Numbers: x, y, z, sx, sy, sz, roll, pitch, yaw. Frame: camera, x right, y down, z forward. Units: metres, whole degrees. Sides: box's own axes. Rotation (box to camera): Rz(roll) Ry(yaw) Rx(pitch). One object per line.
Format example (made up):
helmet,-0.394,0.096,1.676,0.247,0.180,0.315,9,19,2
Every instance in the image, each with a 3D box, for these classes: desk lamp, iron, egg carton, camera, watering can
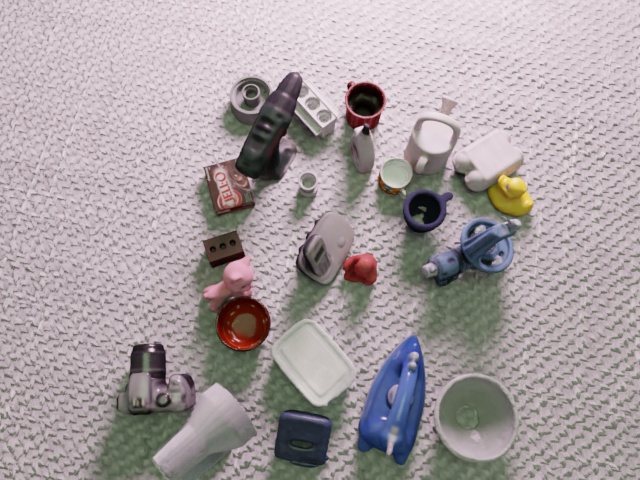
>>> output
desk lamp,-0.215,0.369,1.055,0.203,0.213,0.118,-41,79,-10
iron,0.158,0.299,1.116,0.118,0.141,0.258,17,75,4
egg carton,0.377,-0.178,1.286,0.150,0.069,0.107,-32,77,-9
camera,-0.328,0.275,1.138,0.143,0.101,0.137,-4,75,-2
watering can,0.245,-0.229,1.233,0.101,0.194,0.173,3,75,0

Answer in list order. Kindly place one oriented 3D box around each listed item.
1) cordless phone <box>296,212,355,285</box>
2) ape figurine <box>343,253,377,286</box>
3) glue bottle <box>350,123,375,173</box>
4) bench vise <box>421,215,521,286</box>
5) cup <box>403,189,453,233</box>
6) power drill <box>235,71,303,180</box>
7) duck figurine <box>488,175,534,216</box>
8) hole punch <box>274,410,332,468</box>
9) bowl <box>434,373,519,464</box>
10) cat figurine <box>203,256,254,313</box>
cordless phone,0.011,0.004,1.172,0.094,0.185,0.148,25,76,6
ape figurine,0.090,0.059,1.206,0.076,0.092,0.077,-39,78,-10
glue bottle,0.094,-0.210,1.237,0.037,0.173,0.078,-22,76,-6
bench vise,0.315,0.029,1.151,0.207,0.220,0.121,-40,79,-10
cup,0.230,-0.060,1.239,0.118,0.095,0.091,-31,77,-8
power drill,-0.099,-0.220,1.219,0.075,0.208,0.230,26,76,7
duck figurine,0.427,-0.104,1.258,0.104,0.086,0.077,38,78,9
hole punch,-0.031,0.389,1.116,0.108,0.091,0.101,9,75,2
bowl,0.302,0.352,1.138,0.167,0.075,0.167,0,75,-1
cat figurine,-0.185,0.090,1.181,0.128,0.118,0.067,-31,77,-8
